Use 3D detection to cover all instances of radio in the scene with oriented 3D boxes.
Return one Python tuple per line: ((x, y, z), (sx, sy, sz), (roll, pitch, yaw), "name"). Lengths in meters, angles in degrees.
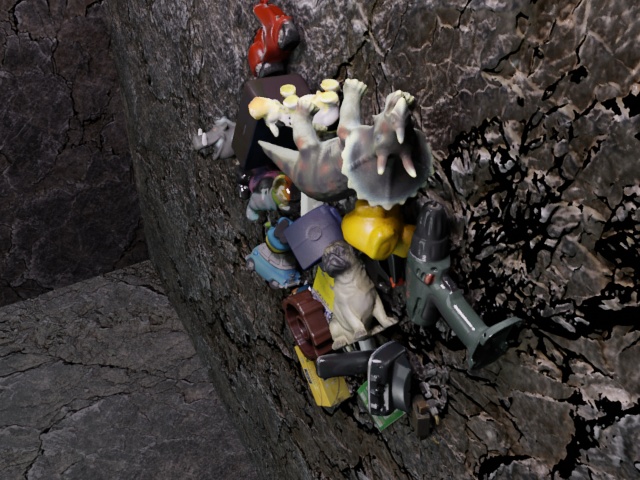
((-0.102, -0.245, 1.132), (0.073, 0.131, 0.229), (64, 154, 15), "radio")

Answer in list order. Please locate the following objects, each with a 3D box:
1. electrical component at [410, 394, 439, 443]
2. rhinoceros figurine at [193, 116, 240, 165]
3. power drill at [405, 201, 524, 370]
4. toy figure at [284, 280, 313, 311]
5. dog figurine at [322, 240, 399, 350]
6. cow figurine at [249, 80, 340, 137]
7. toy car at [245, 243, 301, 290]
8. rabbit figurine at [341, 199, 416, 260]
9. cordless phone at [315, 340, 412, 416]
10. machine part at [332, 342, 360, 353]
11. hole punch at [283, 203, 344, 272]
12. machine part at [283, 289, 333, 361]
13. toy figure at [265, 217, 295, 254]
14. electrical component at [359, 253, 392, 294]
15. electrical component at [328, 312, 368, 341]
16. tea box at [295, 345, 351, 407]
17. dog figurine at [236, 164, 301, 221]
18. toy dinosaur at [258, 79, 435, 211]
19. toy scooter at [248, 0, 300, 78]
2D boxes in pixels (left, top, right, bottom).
((0.205, 0.347, 1.047), (0.078, 0.045, 0.102), (-96, 1, -66), "electrical component")
((-0.202, -0.239, 1.269), (0.073, 0.190, 0.111), (-126, 22, -58), "rhinoceros figurine")
((0.203, 0.080, 0.816), (0.207, 0.086, 0.231), (46, 147, 35), "power drill")
((-0.054, 0.161, 1.414), (0.064, 0.058, 0.154), (40, 147, 4), "toy figure")
((0.051, 0.107, 1.069), (0.172, 0.121, 0.190), (-41, 67, 48), "dog figurine")
((-0.042, -0.231, 0.990), (0.098, 0.167, 0.068), (78, -173, -48), "cow figurine")
((-0.116, 0.053, 1.411), (0.162, 0.109, 0.102), (39, 124, 35), "toy car")
((0.105, -0.071, 0.889), (0.163, 0.122, 0.173), (41, 124, 44), "rabbit figurine")
((0.085, 0.280, 1.061), (0.089, 0.184, 0.146), (-101, 8, -66), "cordless phone")
((0.053, 0.250, 1.286), (0.084, 0.039, 0.139), (55, 150, 14), "machine part")
((-0.002, -0.003, 1.118), (0.115, 0.092, 0.142), (-46, 57, 28), "hole punch")
((-0.028, 0.205, 1.297), (0.180, 0.056, 0.179), (49, 151, 40), "machine part")
((-0.092, -0.010, 1.288), (0.180, 0.089, 0.082), (139, 116, -87), "toy figure")
((0.108, 0.064, 1.059), (0.094, 0.021, 0.063), (38, 140, 48), "electrical component")
((0.056, 0.183, 1.177), (0.119, 0.048, 0.074), (-11, 97, 41), "electrical component")
((0.006, 0.343, 1.408), (0.169, 0.068, 0.098), (67, 154, 6), "tea box")
((-0.107, -0.137, 1.255), (0.219, 0.108, 0.191), (-30, 77, 60), "dog figurine")
((0.025, -0.126, 0.838), (0.405, 0.131, 0.192), (-15, 64, 50), "toy dinosaur")
((-0.104, -0.410, 1.086), (0.135, 0.075, 0.184), (66, 151, 8), "toy scooter")
